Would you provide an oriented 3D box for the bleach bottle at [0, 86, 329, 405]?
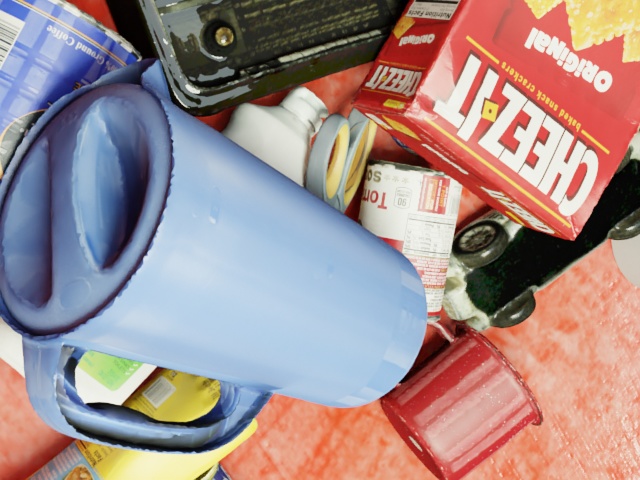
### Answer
[{"bbox_3d":[-0.091,-0.006,0.667,0.250,0.068,0.102,-48,120,-13],"label":"bleach bottle"}]

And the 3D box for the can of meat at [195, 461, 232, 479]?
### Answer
[{"bbox_3d":[-0.091,0.196,0.704,0.102,0.058,0.084,-38,115,-14],"label":"can of meat"}]

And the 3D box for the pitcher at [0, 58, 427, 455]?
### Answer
[{"bbox_3d":[-0.050,0.028,0.582,0.149,0.145,0.242,-43,140,18],"label":"pitcher"}]

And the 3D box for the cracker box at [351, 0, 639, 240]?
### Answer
[{"bbox_3d":[0.144,-0.132,0.672,0.164,0.072,0.213,31,87,-30],"label":"cracker box"}]

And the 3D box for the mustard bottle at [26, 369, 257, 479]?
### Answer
[{"bbox_3d":[-0.133,0.149,0.654,0.191,0.096,0.058,-37,113,-15],"label":"mustard bottle"}]

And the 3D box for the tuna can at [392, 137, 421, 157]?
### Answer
[{"bbox_3d":[0.086,-0.099,0.749,0.086,0.034,0.086,-4,100,-24],"label":"tuna can"}]

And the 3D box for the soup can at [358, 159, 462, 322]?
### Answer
[{"bbox_3d":[0.058,0.000,0.733,0.068,0.069,0.102,7,95,-26],"label":"soup can"}]

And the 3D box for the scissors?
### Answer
[{"bbox_3d":[-0.005,0.001,0.706,0.016,0.096,0.202,19,88,19],"label":"scissors"}]

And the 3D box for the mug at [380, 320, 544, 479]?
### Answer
[{"bbox_3d":[0.091,0.110,0.759,0.081,0.093,0.117,-37,98,-10],"label":"mug"}]

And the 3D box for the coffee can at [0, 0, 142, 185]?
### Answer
[{"bbox_3d":[-0.177,-0.065,0.595,0.102,0.103,0.140,29,86,-26],"label":"coffee can"}]
